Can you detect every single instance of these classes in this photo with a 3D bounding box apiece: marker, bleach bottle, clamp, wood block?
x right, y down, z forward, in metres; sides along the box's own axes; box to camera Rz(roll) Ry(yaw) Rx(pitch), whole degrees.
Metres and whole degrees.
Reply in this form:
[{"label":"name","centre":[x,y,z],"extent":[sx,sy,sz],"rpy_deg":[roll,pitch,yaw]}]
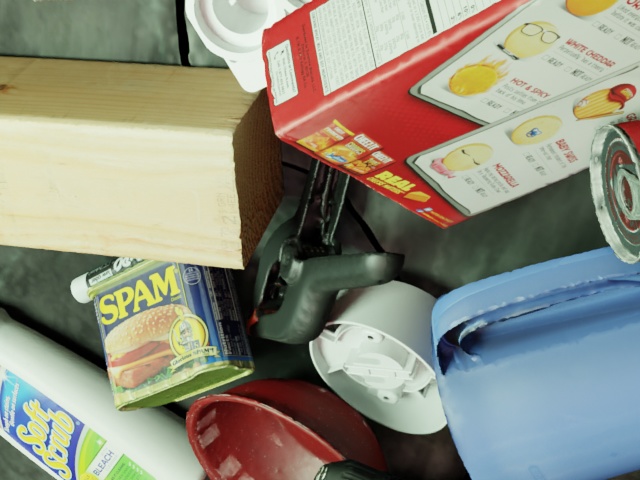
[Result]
[{"label":"marker","centre":[-0.121,0.014,0.725],"extent":[0.121,0.020,0.020],"rpy_deg":[-25,112,28]},{"label":"bleach bottle","centre":[-0.204,0.125,0.797],"extent":[0.251,0.068,0.103],"rpy_deg":[33,125,-4]},{"label":"clamp","centre":[-0.004,0.001,0.652],"extent":[0.039,0.120,0.172],"rpy_deg":[12,148,-25]},{"label":"wood block","centre":[-0.134,-0.051,0.643],"extent":[0.206,0.090,0.090],"rpy_deg":[6,123,13]}]

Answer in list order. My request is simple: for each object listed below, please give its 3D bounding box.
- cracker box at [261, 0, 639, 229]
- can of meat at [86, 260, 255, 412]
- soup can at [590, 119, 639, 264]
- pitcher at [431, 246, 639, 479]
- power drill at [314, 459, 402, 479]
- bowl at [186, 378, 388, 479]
[{"label":"cracker box","centre":[0.104,-0.093,0.512],"extent":[0.214,0.072,0.164],"rpy_deg":[-25,151,28]},{"label":"can of meat","centre":[-0.097,0.059,0.699],"extent":[0.102,0.057,0.084],"rpy_deg":[-24,72,28]},{"label":"soup can","centre":[0.190,-0.031,0.511],"extent":[0.102,0.068,0.068],"rpy_deg":[-11,121,-3]},{"label":"pitcher","centre":[0.188,0.056,0.592],"extent":[0.243,0.149,0.145],"rpy_deg":[-20,93,23]},{"label":"power drill","centre":[0.057,0.229,0.664],"extent":[0.184,0.057,0.188],"rpy_deg":[25,127,2]},{"label":"bowl","centre":[-0.011,0.146,0.727],"extent":[0.162,0.055,0.162],"rpy_deg":[24,141,21]}]
